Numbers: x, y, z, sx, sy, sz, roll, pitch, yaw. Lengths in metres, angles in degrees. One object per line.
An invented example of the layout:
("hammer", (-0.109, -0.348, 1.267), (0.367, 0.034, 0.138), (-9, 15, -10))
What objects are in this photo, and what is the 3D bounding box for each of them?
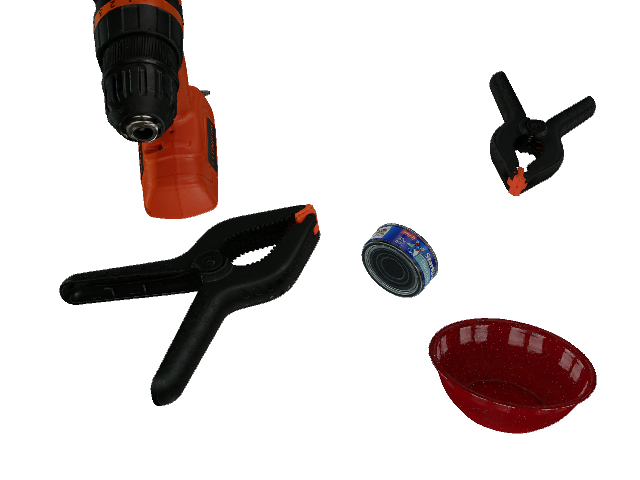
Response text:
("tuna can", (0.090, 0.024, 1.226), (0.086, 0.086, 0.033), (0, 37, 47))
("power drill", (-0.103, -0.096, 0.686), (0.057, 0.184, 0.188), (-5, -34, -2))
("clamp", (0.221, -0.121, 1.165), (0.120, 0.039, 0.171), (20, 49, 18))
("clamp", (-0.094, 0.028, 0.846), (0.209, 0.036, 0.165), (-36, 47, -27))
("bowl", (0.182, 0.138, 1.036), (0.162, 0.055, 0.162), (5, 26, -3))
